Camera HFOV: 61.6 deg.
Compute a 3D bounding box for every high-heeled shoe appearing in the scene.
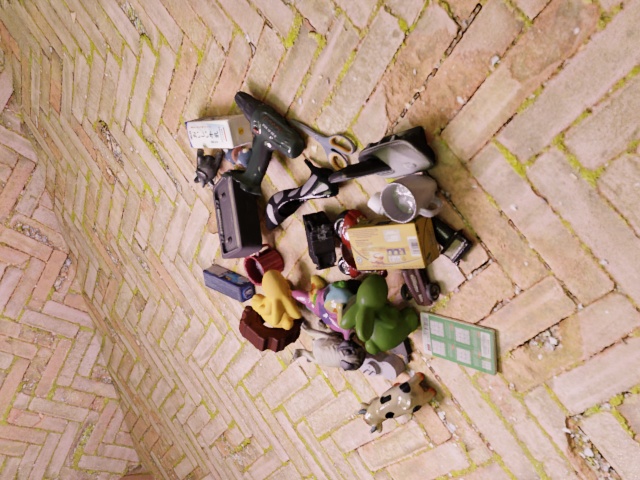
[{"bbox_3d":[-0.043,-0.081,1.299,0.145,0.086,0.248,53,127,32],"label":"high-heeled shoe"}]

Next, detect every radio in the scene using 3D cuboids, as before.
[{"bbox_3d":[-0.230,-0.066,1.475,0.131,0.073,0.229,-28,66,51],"label":"radio"}]

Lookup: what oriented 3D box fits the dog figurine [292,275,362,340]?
[{"bbox_3d":[0.021,0.143,1.351,0.219,0.108,0.191,29,149,39],"label":"dog figurine"}]

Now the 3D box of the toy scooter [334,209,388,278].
[{"bbox_3d":[0.100,0.021,1.228,0.135,0.075,0.183,25,132,37],"label":"toy scooter"}]

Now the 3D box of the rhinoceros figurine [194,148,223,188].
[{"bbox_3d":[-0.317,-0.201,1.521,0.190,0.073,0.112,-170,85,-76],"label":"rhinoceros figurine"}]

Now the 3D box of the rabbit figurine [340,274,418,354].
[{"bbox_3d":[0.120,0.161,1.215,0.121,0.159,0.170,19,136,51],"label":"rabbit figurine"}]

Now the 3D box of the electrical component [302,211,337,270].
[{"bbox_3d":[-0.003,-0.004,1.297,0.134,0.058,0.114,-122,23,-69],"label":"electrical component"}]

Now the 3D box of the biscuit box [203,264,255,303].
[{"bbox_3d":[-0.295,0.140,1.735,0.203,0.059,0.062,18,123,41],"label":"biscuit box"}]

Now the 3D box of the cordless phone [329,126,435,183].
[{"bbox_3d":[0.114,-0.150,1.028,0.147,0.184,0.088,-8,101,49],"label":"cordless phone"}]

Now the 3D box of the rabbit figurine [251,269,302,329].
[{"bbox_3d":[-0.121,0.161,1.457,0.162,0.122,0.173,-118,19,-44],"label":"rabbit figurine"}]

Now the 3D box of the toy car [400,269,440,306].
[{"bbox_3d":[0.195,0.055,1.165,0.089,0.053,0.202,-7,105,46],"label":"toy car"}]

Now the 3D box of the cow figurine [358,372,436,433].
[{"bbox_3d":[0.179,0.406,1.325,0.085,0.127,0.195,58,138,9],"label":"cow figurine"}]

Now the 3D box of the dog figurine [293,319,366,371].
[{"bbox_3d":[0.053,0.289,1.396,0.191,0.172,0.121,14,97,33],"label":"dog figurine"}]

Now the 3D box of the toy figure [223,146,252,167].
[{"bbox_3d":[-0.199,-0.218,1.428,0.155,0.058,0.064,21,118,45],"label":"toy figure"}]

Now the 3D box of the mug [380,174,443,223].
[{"bbox_3d":[0.190,-0.086,1.043,0.110,0.107,0.080,25,129,32],"label":"mug"}]

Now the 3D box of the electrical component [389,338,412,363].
[{"bbox_3d":[0.190,0.256,1.308,0.063,0.021,0.094,-5,108,49],"label":"electrical component"}]

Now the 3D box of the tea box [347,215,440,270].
[{"bbox_3d":[0.148,0.005,1.100,0.170,0.068,0.098,-2,109,42],"label":"tea box"}]

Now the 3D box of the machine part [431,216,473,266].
[{"bbox_3d":[0.242,-0.015,1.085,0.139,0.039,0.084,42,145,19],"label":"machine part"}]

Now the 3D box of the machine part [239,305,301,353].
[{"bbox_3d":[-0.141,0.241,1.546,0.180,0.179,0.056,36,131,28],"label":"machine part"}]

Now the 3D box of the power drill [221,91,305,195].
[{"bbox_3d":[-0.160,-0.229,1.320,0.232,0.086,0.207,34,98,20],"label":"power drill"}]
